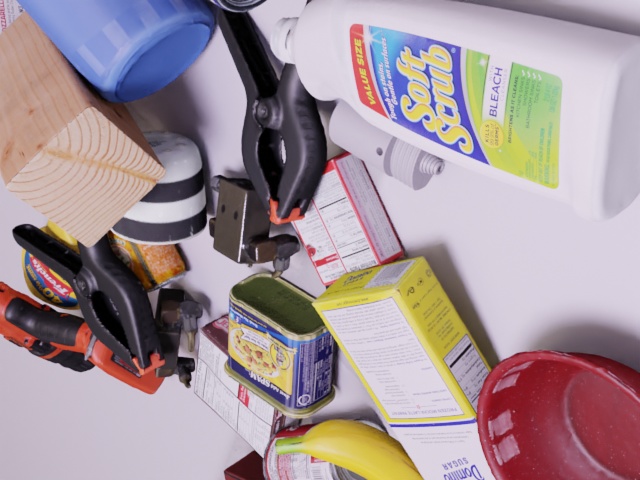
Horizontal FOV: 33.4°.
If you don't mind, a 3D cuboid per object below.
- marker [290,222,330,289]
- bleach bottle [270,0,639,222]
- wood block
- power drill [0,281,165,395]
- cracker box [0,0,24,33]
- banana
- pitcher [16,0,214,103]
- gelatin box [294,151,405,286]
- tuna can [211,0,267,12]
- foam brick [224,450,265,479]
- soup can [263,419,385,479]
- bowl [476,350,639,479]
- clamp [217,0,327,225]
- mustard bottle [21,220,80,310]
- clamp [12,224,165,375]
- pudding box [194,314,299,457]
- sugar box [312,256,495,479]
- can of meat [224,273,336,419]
[{"bbox_3d":[-0.005,0.001,0.842,0.020,0.020,0.121,-25,93,53],"label":"marker"},{"bbox_3d":[0.071,-0.093,0.642,0.251,0.067,0.102,20,124,36],"label":"bleach bottle"},{"bbox_3d":[-0.214,-0.099,0.875,0.090,0.090,0.206,43,-174,-41],"label":"wood block"},{"bbox_3d":[-0.249,0.110,1.121,0.188,0.057,0.184,9,160,34],"label":"power drill"},{"bbox_3d":[-0.331,-0.153,0.962,0.072,0.213,0.164,31,136,51],"label":"cracker box"},{"bbox_3d":[0.059,0.194,0.835,0.197,0.037,0.070,40,131,-18],"label":"banana"},{"bbox_3d":[-0.195,-0.226,0.843,0.145,0.149,0.243,-43,81,29],"label":"pitcher"},{"bbox_3d":[0.015,-0.015,0.800,0.073,0.030,0.089,-22,94,51],"label":"gelatin box"},{"bbox_3d":[-0.052,-0.198,0.716,0.034,0.086,0.086,39,137,25],"label":"tuna can"},{"bbox_3d":[-0.044,0.237,1.009,0.078,0.052,0.051,12,121,47],"label":"foam brick"},{"bbox_3d":[0.007,0.189,0.907,0.102,0.068,0.068,-20,97,52],"label":"soup can"},{"bbox_3d":[0.180,0.132,0.680,0.162,0.055,0.162,28,132,36],"label":"bowl"},{"bbox_3d":[-0.035,-0.101,0.778,0.120,0.039,0.171,21,110,50],"label":"clamp"},{"bbox_3d":[-0.268,0.026,1.129,0.096,0.058,0.192,51,144,-8],"label":"mustard bottle"},{"bbox_3d":[-0.205,0.026,0.982,0.210,0.036,0.165,52,138,13],"label":"clamp"},{"bbox_3d":[-0.067,0.136,0.984,0.114,0.039,0.090,39,139,30],"label":"pudding box"},{"bbox_3d":[0.078,0.100,0.767,0.094,0.048,0.176,-14,114,51],"label":"sugar box"},{"bbox_3d":[-0.033,0.087,0.899,0.102,0.057,0.084,29,130,35],"label":"can of meat"}]
